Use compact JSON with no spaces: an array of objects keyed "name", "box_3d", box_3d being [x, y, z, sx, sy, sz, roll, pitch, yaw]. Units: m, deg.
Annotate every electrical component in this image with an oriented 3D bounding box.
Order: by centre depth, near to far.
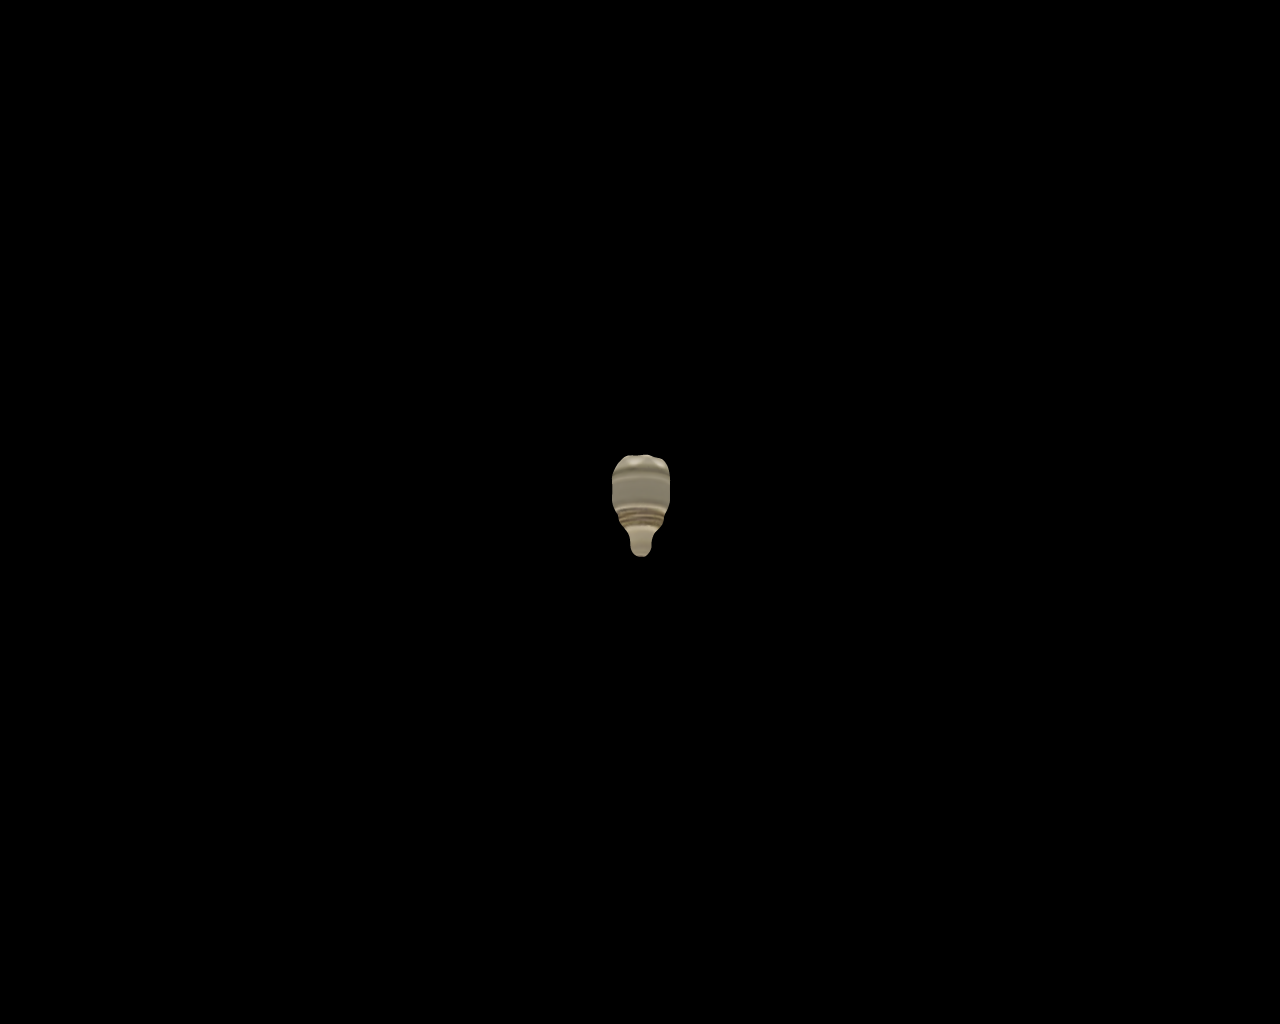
[{"name":"electrical component","box_3d":[0.001,-0.003,0.650,0.035,0.061,0.035,0,-13,0]}]
